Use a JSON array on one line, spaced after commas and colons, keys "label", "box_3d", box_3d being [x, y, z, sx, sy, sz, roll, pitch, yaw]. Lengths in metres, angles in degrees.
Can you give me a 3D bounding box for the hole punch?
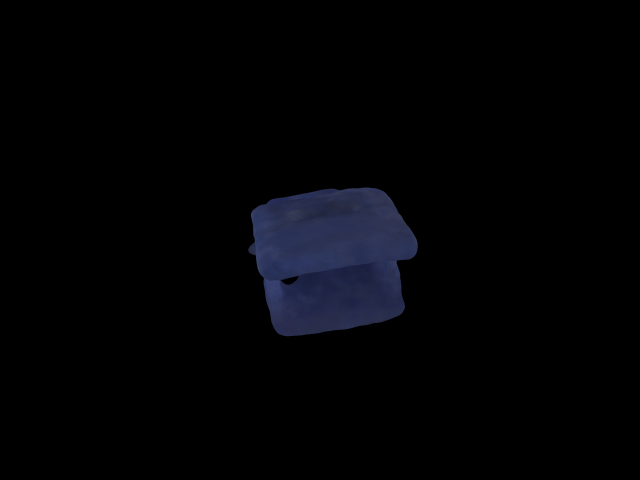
[{"label": "hole punch", "box_3d": [0.004, 0.001, 0.400, 0.109, 0.091, 0.101, -9, 54, -7]}]
